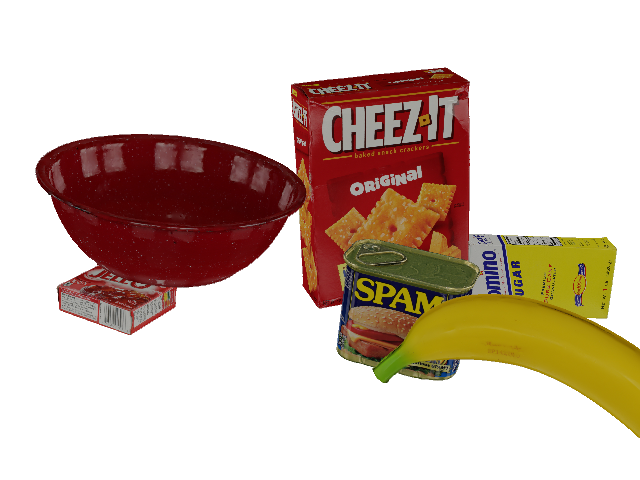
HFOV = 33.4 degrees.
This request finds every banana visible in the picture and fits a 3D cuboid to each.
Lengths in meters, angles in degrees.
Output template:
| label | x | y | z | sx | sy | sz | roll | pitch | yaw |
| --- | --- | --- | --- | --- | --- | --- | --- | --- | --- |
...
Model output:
| label | x | y | z | sx | sy | sz | roll | pitch | yaw |
| --- | --- | --- | --- | --- | --- | --- | --- | --- | --- |
| banana | 0.131 | 0.073 | 0.573 | 0.198 | 0.070 | 0.037 | 18 | 12 | 14 |

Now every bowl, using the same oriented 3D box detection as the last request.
| label | x | y | z | sx | sy | sz | roll | pitch | yaw |
| --- | --- | --- | --- | --- | --- | --- | --- | --- | --- |
| bowl | -0.092 | -0.015 | 0.650 | 0.162 | 0.055 | 0.162 | 7 | 22 | -3 |

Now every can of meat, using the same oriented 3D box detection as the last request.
| label | x | y | z | sx | sy | sz | roll | pitch | yaw |
| --- | --- | --- | --- | --- | --- | --- | --- | --- | --- |
| can of meat | 0.065 | 0.054 | 0.825 | 0.102 | 0.084 | 0.057 | 13 | 24 | 15 |

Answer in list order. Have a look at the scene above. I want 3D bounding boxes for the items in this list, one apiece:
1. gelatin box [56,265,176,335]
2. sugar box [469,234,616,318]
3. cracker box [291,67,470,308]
| label | x | y | z | sx | sy | sz | roll | pitch | yaw |
| --- | --- | --- | --- | --- | --- | --- | --- | --- | --- |
| gelatin box | -0.194 | 0.053 | 1.022 | 0.089 | 0.030 | 0.073 | 16 | 25 | 24 |
| sugar box | 0.255 | 0.043 | 1.266 | 0.176 | 0.093 | 0.048 | 0 | 20 | -4 |
| cracker box | 0.062 | -0.051 | 1.049 | 0.164 | 0.214 | 0.072 | -8 | 22 | -14 |
